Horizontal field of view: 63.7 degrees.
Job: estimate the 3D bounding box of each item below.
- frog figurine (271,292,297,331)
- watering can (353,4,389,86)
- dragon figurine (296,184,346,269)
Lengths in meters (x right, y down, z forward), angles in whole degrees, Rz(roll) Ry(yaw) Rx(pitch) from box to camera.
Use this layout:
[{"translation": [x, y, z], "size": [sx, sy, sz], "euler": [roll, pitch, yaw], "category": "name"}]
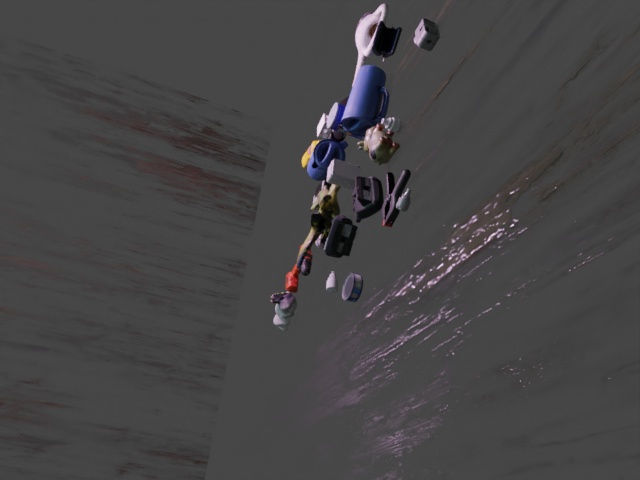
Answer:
[{"translation": [-0.146, 0.307, 2.186], "size": [0.137, 0.123, 0.158], "euler": [7, 117, 67], "category": "frog figurine"}, {"translation": [0.192, -0.803, 2.123], "size": [0.229, 0.104, 0.342], "euler": [-101, 32, -61], "category": "watering can"}, {"translation": [0.006, -0.100, 1.994], "size": [0.405, 0.121, 0.247], "euler": [-54, 17, 19], "category": "dragon figurine"}]
